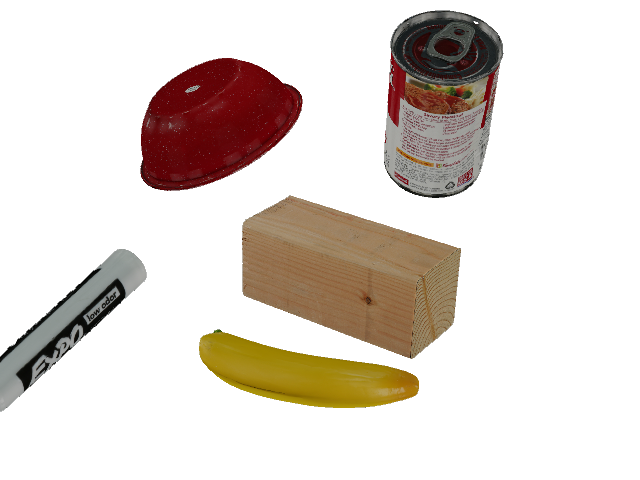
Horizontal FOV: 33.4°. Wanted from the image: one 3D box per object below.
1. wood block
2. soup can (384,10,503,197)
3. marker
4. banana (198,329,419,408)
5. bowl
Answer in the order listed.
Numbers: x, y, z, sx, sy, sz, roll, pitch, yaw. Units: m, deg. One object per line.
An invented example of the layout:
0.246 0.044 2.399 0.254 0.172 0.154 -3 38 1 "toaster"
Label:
0.028 0.033 1.087 0.206 0.091 0.090 19 31 30 "wood block"
0.076 -0.085 0.680 0.068 0.068 0.102 0 -40 0 "soup can"
-0.117 0.045 0.446 0.020 0.020 0.121 0 35 40 "marker"
-0.024 0.096 0.816 0.198 0.037 0.069 12 27 32 "banana"
-0.100 -0.114 0.947 0.162 0.055 0.162 -20 32 13 "bowl"
